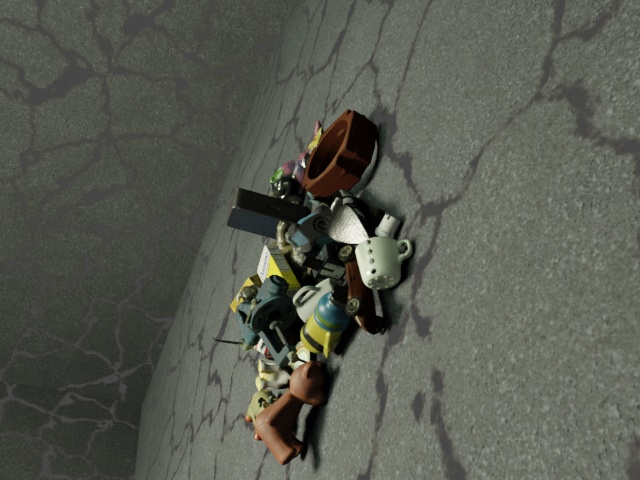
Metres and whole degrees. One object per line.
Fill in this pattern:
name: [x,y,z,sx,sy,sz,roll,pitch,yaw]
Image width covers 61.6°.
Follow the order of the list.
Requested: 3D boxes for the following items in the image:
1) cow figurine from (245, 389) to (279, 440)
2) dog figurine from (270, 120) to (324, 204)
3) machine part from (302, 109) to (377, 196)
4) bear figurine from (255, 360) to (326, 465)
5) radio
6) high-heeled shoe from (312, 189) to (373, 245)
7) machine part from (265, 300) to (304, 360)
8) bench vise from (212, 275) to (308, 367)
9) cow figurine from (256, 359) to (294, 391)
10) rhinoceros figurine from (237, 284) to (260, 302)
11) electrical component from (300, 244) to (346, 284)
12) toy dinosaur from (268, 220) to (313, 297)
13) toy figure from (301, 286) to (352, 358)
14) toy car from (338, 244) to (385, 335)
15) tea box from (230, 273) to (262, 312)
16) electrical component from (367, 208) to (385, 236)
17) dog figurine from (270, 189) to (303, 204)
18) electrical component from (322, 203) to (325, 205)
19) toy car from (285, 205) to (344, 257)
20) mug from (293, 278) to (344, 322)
cow figurine: [-0.121,0.424,1.317,0.195,0.085,0.127,-162,83,-70]
dog figurine: [-0.038,-0.222,1.504,0.108,0.192,0.219,-101,19,-63]
machine part: [0.050,-0.206,1.337,0.201,0.087,0.201,-35,34,47]
bear figurine: [-0.042,0.360,1.155,0.196,0.132,0.120,-44,-17,-4]
radio: [-0.159,-0.069,1.606,0.131,0.229,0.073,132,150,-57]
high-heeled shoe: [0.082,-0.045,1.182,0.249,0.145,0.086,46,120,46]
machine part: [-0.094,0.240,1.431,0.179,0.056,0.179,-54,26,42]
bench vise: [-0.119,0.210,1.252,0.223,0.128,0.241,-53,45,15]
cow figurine: [-0.104,0.324,1.294,0.167,0.098,0.068,124,149,-78]
rhinoceros figurine: [-0.182,0.187,1.463,0.190,0.073,0.112,90,-161,-46]
electrical component: [0.012,0.052,1.221,0.048,0.119,0.074,-100,31,-50]
toy dinosaur: [-0.092,0.048,1.512,0.472,0.105,0.198,-148,75,-70]
toy figure: [0.017,0.168,1.136,0.082,0.089,0.180,-36,-27,-44]
toy car: [0.076,0.097,1.050,0.053,0.089,0.202,-26,42,21]
tea box: [-0.202,0.186,1.671,0.098,0.068,0.169,51,134,13]
electrical component: [0.117,-0.038,1.159,0.094,0.021,0.063,-133,63,-73]
dog figurine: [-0.106,-0.147,1.744,0.172,0.121,0.191,-48,17,42]
electrical component: [0.018,-0.060,1.382,0.102,0.045,0.078,-148,54,-67]
toy car: [-0.003,-0.004,1.288,0.109,0.162,0.102,45,153,26]
mug: [0.000,0.132,1.215,0.107,0.109,0.081,-49,24,20]
